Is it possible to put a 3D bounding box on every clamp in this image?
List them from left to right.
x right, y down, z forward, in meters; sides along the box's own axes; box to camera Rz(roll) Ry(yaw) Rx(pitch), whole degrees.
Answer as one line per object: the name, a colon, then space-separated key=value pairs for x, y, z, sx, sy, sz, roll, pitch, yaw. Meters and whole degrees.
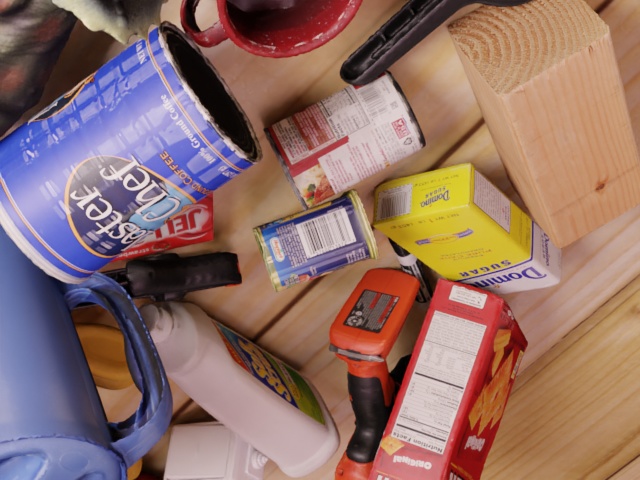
clamp: x=-0.116 y=0.028 z=0.808 sx=0.171 sy=0.039 sz=0.120 roll=-11 pitch=-176 yaw=-42
clamp: x=0.103 y=-0.200 z=0.716 sx=0.210 sy=0.036 sz=0.164 roll=-21 pitch=140 yaw=-9

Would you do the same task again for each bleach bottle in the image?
bleach bottle: x=-0.076 y=0.123 z=0.926 sx=0.068 sy=0.103 sz=0.250 roll=-37 pitch=141 yaw=8

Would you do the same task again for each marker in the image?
marker: x=0.084 y=0.027 z=0.971 sx=0.020 sy=0.020 sz=0.121 roll=-27 pitch=141 yaw=1

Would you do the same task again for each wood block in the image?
wood block: x=0.183 y=-0.096 z=0.833 sx=0.091 sy=0.090 sz=0.206 roll=-30 pitch=140 yaw=4

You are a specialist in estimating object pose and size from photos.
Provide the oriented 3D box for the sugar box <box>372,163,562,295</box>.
sugar box: x=0.130 y=-0.002 z=0.916 sx=0.094 sy=0.048 sz=0.176 roll=-12 pitch=148 yaw=35

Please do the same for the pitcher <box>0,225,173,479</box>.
pitcher: x=-0.206 y=0.072 z=0.691 sx=0.149 sy=0.243 sz=0.145 roll=13 pitch=127 yaw=-38

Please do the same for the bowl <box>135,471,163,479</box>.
bowl: x=-0.202 y=0.280 z=1.072 sx=0.162 sy=0.055 sz=0.162 roll=-15 pitch=140 yaw=-13

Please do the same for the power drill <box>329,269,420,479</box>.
power drill: x=0.062 y=0.121 z=0.989 sx=0.057 sy=0.184 sz=0.188 roll=9 pitch=129 yaw=21

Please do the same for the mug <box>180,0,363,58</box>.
mug: x=-0.037 y=-0.164 z=0.647 sx=0.117 sy=0.081 sz=0.093 roll=-38 pitch=139 yaw=15

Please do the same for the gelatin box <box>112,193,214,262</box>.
gelatin box: x=-0.124 y=-0.024 z=0.797 sx=0.089 sy=0.030 sz=0.073 roll=-12 pitch=139 yaw=-16

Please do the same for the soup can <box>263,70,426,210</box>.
soup can: x=0.018 y=-0.075 z=0.786 sx=0.102 sy=0.068 sz=0.068 roll=-27 pitch=141 yaw=2

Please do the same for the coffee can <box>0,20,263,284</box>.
coffee can: x=-0.121 y=-0.052 z=0.656 sx=0.140 sy=0.103 sz=0.102 roll=-33 pitch=140 yaw=11

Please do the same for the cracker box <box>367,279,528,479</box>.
cracker box: x=0.122 y=0.163 z=0.985 sx=0.213 sy=0.072 sz=0.164 roll=-69 pitch=157 yaw=-13

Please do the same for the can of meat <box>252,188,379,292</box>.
can of meat: x=-0.005 y=0.001 z=0.839 sx=0.084 sy=0.057 sz=0.102 roll=-20 pitch=-178 yaw=-4
